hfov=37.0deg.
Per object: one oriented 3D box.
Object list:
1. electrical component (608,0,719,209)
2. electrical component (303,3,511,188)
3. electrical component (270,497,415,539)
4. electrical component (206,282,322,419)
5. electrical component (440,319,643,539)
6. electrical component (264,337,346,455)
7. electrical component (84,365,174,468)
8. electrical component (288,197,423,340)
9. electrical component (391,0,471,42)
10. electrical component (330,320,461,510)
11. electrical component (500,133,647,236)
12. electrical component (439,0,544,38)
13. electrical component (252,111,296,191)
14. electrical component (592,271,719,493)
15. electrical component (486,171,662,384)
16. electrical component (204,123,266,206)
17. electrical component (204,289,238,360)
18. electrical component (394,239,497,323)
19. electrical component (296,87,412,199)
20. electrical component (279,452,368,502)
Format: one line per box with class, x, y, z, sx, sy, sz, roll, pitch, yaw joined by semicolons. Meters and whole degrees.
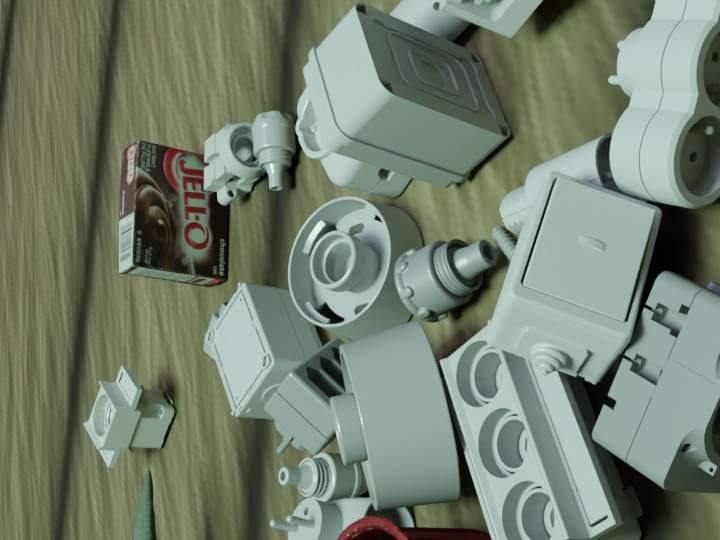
electrical component;0.156;-0.103;0.543;0.074;0.052;0.138;19;96;54
electrical component;0.028;-0.104;0.664;0.057;0.113;0.078;-42;50;36
electrical component;-0.019;0.168;0.686;0.077;0.079;0.044;-28;49;47
electrical component;-0.067;0.056;0.794;0.061;0.061;0.096;-55;43;30
electrical component;0.095;0.092;0.565;0.079;0.063;0.121;-45;48;38
electrical component;-0.032;0.095;0.722;0.047;0.066;0.076;42;122;9
electrical component;-0.204;0.131;0.957;0.042;0.064;0.081;42;115;48
electrical component;0.000;0.000;0.737;0.099;0.064;0.099;-13;70;37
electrical component;0.056;-0.175;0.703;0.081;0.043;0.043;-41;51;40
electrical component;0.016;0.088;0.631;0.108;0.060;0.108;168;90;-85
electrical component;0.113;-0.041;0.592;0.081;0.043;0.043;-23;63;49
electrical component;0.087;-0.191;0.642;0.050;0.056;0.089;133;151;-56
electrical component;-0.068;-0.093;0.856;0.035;0.035;0.061;-24;65;49
electrical component;0.158;0.054;0.501;0.056;0.050;0.089;34;108;51
electrical component;0.105;0.007;0.531;0.061;0.062;0.096;102;-171;-59
electrical component;-0.102;-0.093;0.893;0.055;0.048;0.066;-27;60;56
electrical component;-0.097;0.042;0.853;0.043;0.043;0.062;29;103;52
electrical component;0.055;0.001;0.659;0.062;0.048;0.048;-29;58;38
electrical component;-0.003;-0.099;0.750;0.053;0.059;0.095;-55;43;30
electrical component;-0.026;0.138;0.717;0.035;0.061;0.035;-18;67;50
